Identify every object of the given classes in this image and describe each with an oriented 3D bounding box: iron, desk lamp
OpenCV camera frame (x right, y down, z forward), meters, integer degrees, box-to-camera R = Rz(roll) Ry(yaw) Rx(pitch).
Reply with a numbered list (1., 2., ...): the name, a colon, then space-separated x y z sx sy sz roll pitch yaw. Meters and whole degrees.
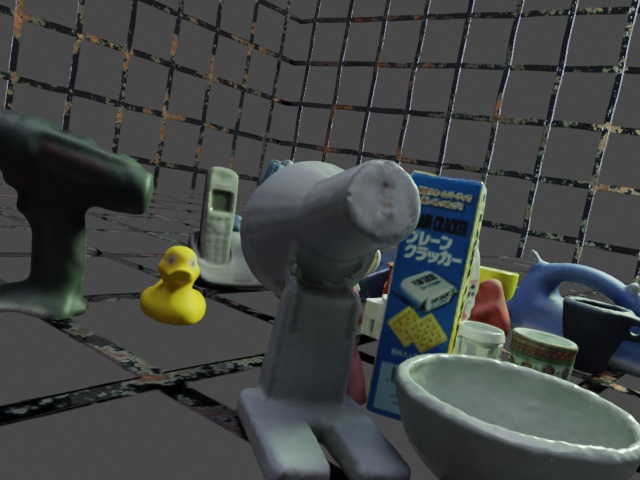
1. iron: 0.412 0.107 0.874 0.119 0.141 0.257 4 8 -44
2. desk lamp: 0.006 0.043 0.439 0.118 0.213 0.202 8 6 -20

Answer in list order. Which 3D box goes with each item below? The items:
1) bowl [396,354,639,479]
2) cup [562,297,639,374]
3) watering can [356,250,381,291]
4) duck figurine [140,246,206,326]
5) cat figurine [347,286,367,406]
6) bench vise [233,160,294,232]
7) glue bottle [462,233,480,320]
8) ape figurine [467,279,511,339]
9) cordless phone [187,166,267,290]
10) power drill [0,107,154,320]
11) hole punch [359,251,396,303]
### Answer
1. bowl: 0.128 0.140 0.397 0.167 0.075 0.167 10 6 -1
2. cup: 0.381 0.136 0.775 0.092 0.095 0.117 5 8 -40
3. watering can: 0.008 0.004 0.909 0.173 0.194 0.100 8 6 -20
4. duck figurine: -0.173 0.049 0.693 0.078 0.086 0.104 8 6 -21
5. cat figurine: 0.014 0.081 0.556 0.067 0.118 0.127 9 6 -10
6. bench vise: -0.103 -0.049 1.088 0.121 0.220 0.208 12 6 16
7. glue bottle: 0.236 0.053 0.928 0.037 0.173 0.078 14 7 29
8. ape figurine: 0.257 0.104 0.876 0.078 0.092 0.075 5 8 -42
9. cordless phone: -0.128 -0.015 0.897 0.148 0.185 0.093 6 7 -35
10. power drill: -0.302 -0.028 0.608 0.230 0.208 0.075 8 6 -16
11. hole punch: 0.098 0.062 1.009 0.101 0.091 0.108 8 6 -18
